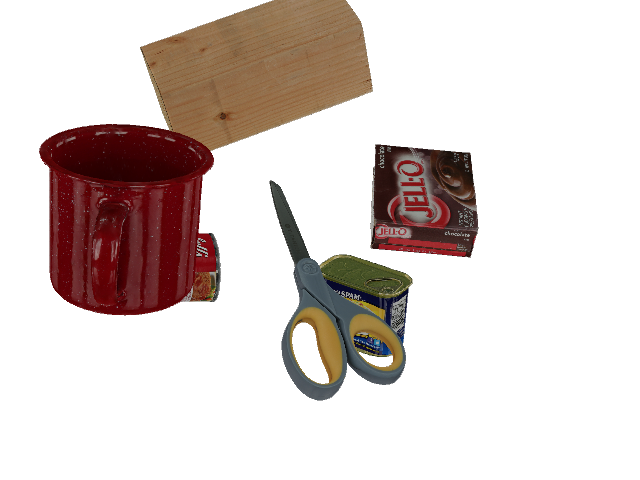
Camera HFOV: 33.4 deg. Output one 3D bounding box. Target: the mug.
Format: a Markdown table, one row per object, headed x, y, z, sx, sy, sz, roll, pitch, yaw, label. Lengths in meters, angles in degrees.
| x | y | z | sx | sy | sz | roll | pitch | yaw | label |
| --- | --- | --- | --- | --- | --- | --- | --- | --- | --- |
| -0.108 | -0.006 | 0.582 | 0.093 | 0.081 | 0.117 | 4 | 24 | -6 | mug |

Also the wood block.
| x | y | z | sx | sy | sz | roll | pitch | yaw | label |
| --- | --- | --- | --- | --- | --- | --- | --- | --- | --- |
| -0.063 | -0.171 | 1.071 | 0.206 | 0.091 | 0.090 | -21 | 46 | -7 | wood block |

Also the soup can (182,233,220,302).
| x | y | z | sx | sy | sz | roll | pitch | yaw | label |
| --- | --- | --- | --- | --- | --- | --- | --- | --- | --- |
| -0.154 | 0.028 | 1.028 | 0.102 | 0.068 | 0.069 | -1 | 0 | -19 | soup can |

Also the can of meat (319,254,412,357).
| x | y | z | sx | sy | sz | roll | pitch | yaw | label |
| --- | --- | --- | --- | --- | --- | --- | --- | --- | --- |
| 0.047 | 0.073 | 1.175 | 0.102 | 0.084 | 0.057 | 18 | 29 | 28 | can of meat |

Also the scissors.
| x | y | z | sx | sy | sz | roll | pitch | yaw | label |
| --- | --- | --- | --- | --- | --- | --- | --- | --- | --- |
| 0.010 | 0.033 | 0.772 | 0.096 | 0.201 | 0.016 | 10 | -46 | -13 | scissors |

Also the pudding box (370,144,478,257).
| x | y | z | sx | sy | sz | roll | pitch | yaw | label |
| --- | --- | --- | --- | --- | --- | --- | --- | --- | --- |
| 0.090 | -0.037 | 0.954 | 0.090 | 0.039 | 0.113 | 6 | 40 | -2 | pudding box |
